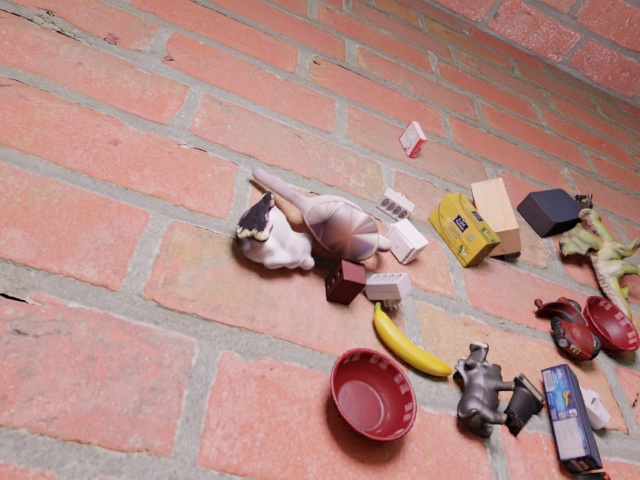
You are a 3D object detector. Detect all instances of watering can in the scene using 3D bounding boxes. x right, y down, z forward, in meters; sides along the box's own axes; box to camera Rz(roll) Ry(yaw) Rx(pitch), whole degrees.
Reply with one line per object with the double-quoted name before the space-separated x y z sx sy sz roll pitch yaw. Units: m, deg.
"watering can" 0.003 -0.055 1.083 0.347 0.103 0.226 27 7 -6

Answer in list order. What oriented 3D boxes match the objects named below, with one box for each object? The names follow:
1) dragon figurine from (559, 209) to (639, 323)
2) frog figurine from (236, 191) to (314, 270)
"dragon figurine" 0.799 0.062 1.490 0.243 0.119 0.419 25 53 4
"frog figurine" -0.086 0.002 1.021 0.157 0.122 0.140 48 15 -41
